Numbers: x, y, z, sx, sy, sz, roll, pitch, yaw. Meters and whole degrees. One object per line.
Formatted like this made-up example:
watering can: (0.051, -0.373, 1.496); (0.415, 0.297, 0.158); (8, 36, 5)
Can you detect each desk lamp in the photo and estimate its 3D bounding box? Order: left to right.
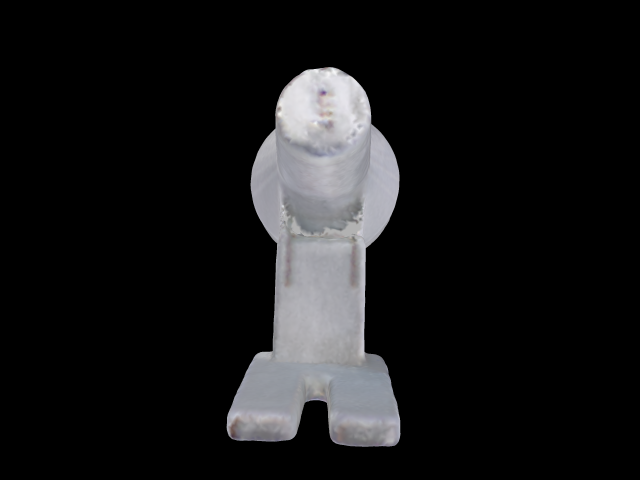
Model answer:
desk lamp: (0.004, 0.001, 0.400); (0.118, 0.213, 0.203); (0, 4, 0)
